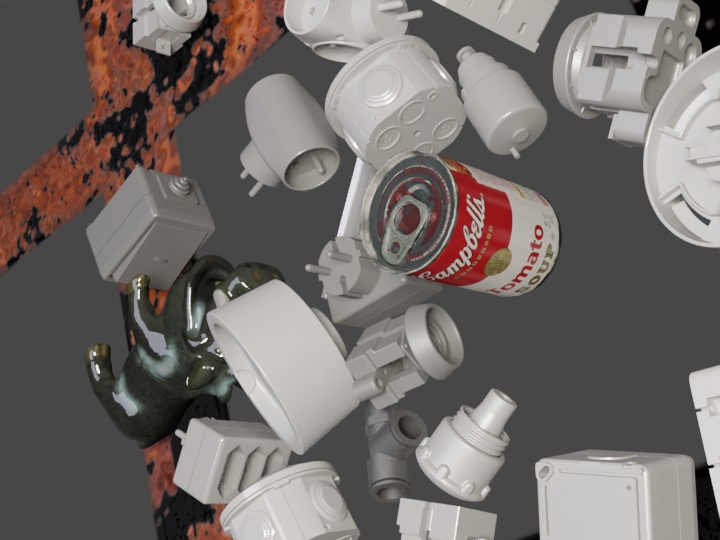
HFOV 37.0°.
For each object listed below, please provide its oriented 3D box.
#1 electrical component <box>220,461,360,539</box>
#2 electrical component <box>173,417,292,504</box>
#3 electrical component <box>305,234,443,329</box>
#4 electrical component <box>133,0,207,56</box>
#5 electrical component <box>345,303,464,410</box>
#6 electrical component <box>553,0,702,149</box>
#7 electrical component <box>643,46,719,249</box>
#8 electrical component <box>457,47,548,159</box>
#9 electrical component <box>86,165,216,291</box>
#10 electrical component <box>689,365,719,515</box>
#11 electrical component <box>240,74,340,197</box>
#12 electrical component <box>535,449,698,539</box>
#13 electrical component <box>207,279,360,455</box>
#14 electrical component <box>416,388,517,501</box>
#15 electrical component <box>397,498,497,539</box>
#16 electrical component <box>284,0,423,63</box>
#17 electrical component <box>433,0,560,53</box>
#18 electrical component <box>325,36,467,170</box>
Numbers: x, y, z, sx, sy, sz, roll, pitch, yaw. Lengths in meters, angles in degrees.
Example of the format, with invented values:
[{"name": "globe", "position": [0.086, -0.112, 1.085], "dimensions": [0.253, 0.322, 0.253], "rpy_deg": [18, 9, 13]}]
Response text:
[{"name": "electrical component", "position": [-0.044, 0.160, 0.681], "dimensions": [0.080, 0.080, 0.051], "rpy_deg": [-45, 59, 28]}, {"name": "electrical component", "position": [-0.099, 0.126, 0.749], "dimensions": [0.077, 0.066, 0.047], "rpy_deg": [20, 95, 44]}, {"name": "electrical component", "position": [0.000, 0.000, 0.674], "dimensions": [0.066, 0.077, 0.047], "rpy_deg": [-31, 61, 35]}, {"name": "electrical component", "position": [-0.159, -0.213, 0.894], "dimensions": [0.055, 0.048, 0.066], "rpy_deg": [-21, 67, 47]}, {"name": "electrical component", "position": [0.029, 0.050, 0.651], "dimensions": [0.055, 0.066, 0.048], "rpy_deg": [-27, 104, 28]}, {"name": "electrical component", "position": [0.141, -0.107, 0.576], "dimensions": [0.057, 0.058, 0.078], "rpy_deg": [17, 93, 41]}, {"name": "electrical component", "position": [0.185, -0.057, 0.518], "dimensions": [0.099, 0.064, 0.099], "rpy_deg": [-11, 74, 42]}, {"name": "electrical component", "position": [0.080, -0.104, 0.645], "dimensions": [0.040, 0.040, 0.078], "rpy_deg": [-46, 53, 27]}, {"name": "electrical component", "position": [-0.160, -0.033, 0.844], "dimensions": [0.096, 0.062, 0.061], "rpy_deg": [-46, 54, 27]}, {"name": "electrical component", "position": [0.195, 0.085, 0.488], "dimensions": [0.056, 0.050, 0.089], "rpy_deg": [-23, 66, 39]}, {"name": "electrical component", "position": [-0.060, -0.087, 0.773], "dimensions": [0.079, 0.043, 0.077], "rpy_deg": [-47, 53, 27]}, {"name": "electrical component", "position": [0.131, 0.139, 0.535], "dimensions": [0.062, 0.061, 0.096], "rpy_deg": [-5, 85, 43]}, {"name": "electrical component", "position": [-0.043, 0.057, 0.690], "dimensions": [0.060, 0.108, 0.108], "rpy_deg": [-33, 48, -16]}, {"name": "electrical component", "position": [0.065, 0.097, 0.615], "dimensions": [0.048, 0.048, 0.062], "rpy_deg": [43, 104, 40]}, {"name": "electrical component", "position": [0.047, 0.163, 0.618], "dimensions": [0.066, 0.048, 0.055], "rpy_deg": [-3, 72, 43]}, {"name": "electrical component", "position": [0.005, -0.165, 0.704], "dimensions": [0.079, 0.077, 0.044], "rpy_deg": [2, 82, 44]}, {"name": "electrical component", "position": [0.047, -0.201, 0.662], "dimensions": [0.150, 0.089, 0.061], "rpy_deg": [41, 109, 41]}, {"name": "electrical component", "position": [0.023, -0.102, 0.673], "dimensions": [0.080, 0.080, 0.051], "rpy_deg": [-49, 57, 25]}]
